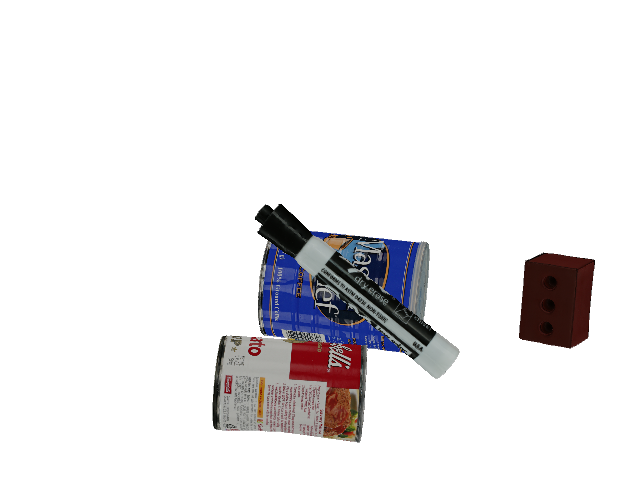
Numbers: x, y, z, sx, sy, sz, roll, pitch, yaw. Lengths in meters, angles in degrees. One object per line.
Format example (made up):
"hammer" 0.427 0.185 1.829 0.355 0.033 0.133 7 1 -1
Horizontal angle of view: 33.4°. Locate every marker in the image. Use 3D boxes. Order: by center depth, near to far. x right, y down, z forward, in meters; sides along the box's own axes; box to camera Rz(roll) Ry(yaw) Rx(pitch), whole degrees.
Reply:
"marker" 0.017 0.024 0.530 0.121 0.020 0.020 39 1 1

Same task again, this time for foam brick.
"foam brick" 0.221 0.055 0.996 0.053 0.078 0.051 9 14 31

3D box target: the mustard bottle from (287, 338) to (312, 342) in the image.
"mustard bottle" 0.004 0.136 1.421 0.096 0.192 0.058 -2 18 -6

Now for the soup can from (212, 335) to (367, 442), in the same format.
"soup can" -0.021 0.103 0.745 0.102 0.068 0.068 4 0 1

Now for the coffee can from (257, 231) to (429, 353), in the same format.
"coffee can" 0.023 0.045 0.971 0.140 0.103 0.102 6 1 10
